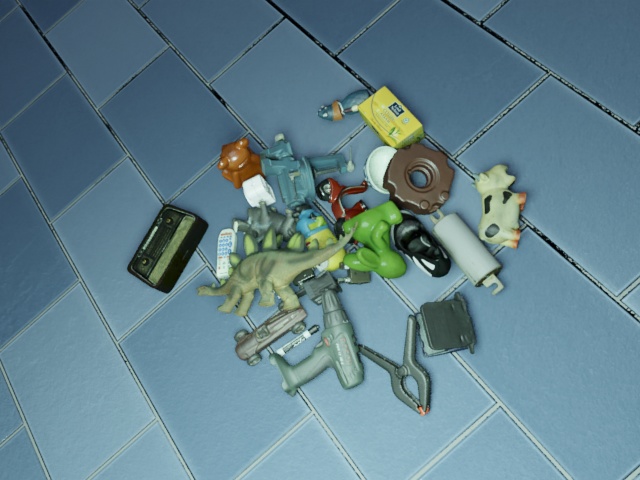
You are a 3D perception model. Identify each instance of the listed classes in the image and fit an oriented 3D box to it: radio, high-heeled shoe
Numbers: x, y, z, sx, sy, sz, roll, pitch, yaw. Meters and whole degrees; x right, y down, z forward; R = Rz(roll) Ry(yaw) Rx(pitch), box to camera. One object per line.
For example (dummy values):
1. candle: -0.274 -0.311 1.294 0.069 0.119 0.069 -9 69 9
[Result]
1. radio: -0.424 0.020 1.493 0.131 0.073 0.229 24 79 24
2. high-heeled shoe: 0.218 -0.009 1.255 0.086 0.145 0.249 -37 65 1

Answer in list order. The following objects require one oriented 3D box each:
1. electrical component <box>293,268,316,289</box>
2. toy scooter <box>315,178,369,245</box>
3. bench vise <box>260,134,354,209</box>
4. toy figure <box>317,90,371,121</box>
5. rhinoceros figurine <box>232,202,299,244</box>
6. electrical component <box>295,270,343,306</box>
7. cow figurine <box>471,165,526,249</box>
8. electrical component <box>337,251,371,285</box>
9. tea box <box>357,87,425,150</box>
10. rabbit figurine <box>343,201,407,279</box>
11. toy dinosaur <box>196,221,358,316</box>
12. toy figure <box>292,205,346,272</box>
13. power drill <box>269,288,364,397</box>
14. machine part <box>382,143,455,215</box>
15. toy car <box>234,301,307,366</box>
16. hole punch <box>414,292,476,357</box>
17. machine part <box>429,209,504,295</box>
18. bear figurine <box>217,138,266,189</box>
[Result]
1. electrical component: -0.043 0.086 1.373 0.063 0.021 0.094 -26 64 7
2. toy scooter: 0.082 -0.085 1.361 0.135 0.075 0.184 -24 85 -21
3. bench vise: -0.033 -0.193 1.428 0.241 0.128 0.224 -12 56 -8
4. toy figure: 0.068 -0.366 1.487 0.155 0.064 0.057 -20 103 15
5. rhinoceros figurine: -0.143 -0.040 1.431 0.191 0.073 0.112 9 84 19
6. electrical component: -0.011 0.127 1.318 0.119 0.074 0.048 -30 64 1
7. cow figurine: 0.413 -0.085 1.258 0.127 0.085 0.195 8 74 14
8. electrical component: 0.092 0.068 1.303 0.102 0.045 0.078 4 77 -16
9. tea box: 0.188 -0.312 1.422 0.098 0.068 0.170 -38 63 2
10. rabbit figurine: 0.137 0.015 1.247 0.159 0.121 0.170 -21 80 -29
11. toy dinosaur: -0.113 0.069 1.288 0.472 0.105 0.198 -13 70 26
12. toy figure: -0.002 -0.005 1.343 0.089 0.082 0.180 -26 78 0
13. power drill: -0.012 0.255 1.258 0.207 0.086 0.232 -26 77 2
14. machine part: 0.242 -0.151 1.318 0.179 0.056 0.179 1 77 -6
15. toy car: -0.125 0.226 1.330 0.202 0.053 0.089 -35 57 4
16. hole punch: 0.276 0.198 1.203 0.116 0.092 0.142 -5 64 -11
17. machine part: 0.338 0.022 1.243 0.079 0.079 0.243 -36 63 3
18. bear figurine: -0.225 -0.213 1.449 0.132 0.195 0.120 39 89 27
